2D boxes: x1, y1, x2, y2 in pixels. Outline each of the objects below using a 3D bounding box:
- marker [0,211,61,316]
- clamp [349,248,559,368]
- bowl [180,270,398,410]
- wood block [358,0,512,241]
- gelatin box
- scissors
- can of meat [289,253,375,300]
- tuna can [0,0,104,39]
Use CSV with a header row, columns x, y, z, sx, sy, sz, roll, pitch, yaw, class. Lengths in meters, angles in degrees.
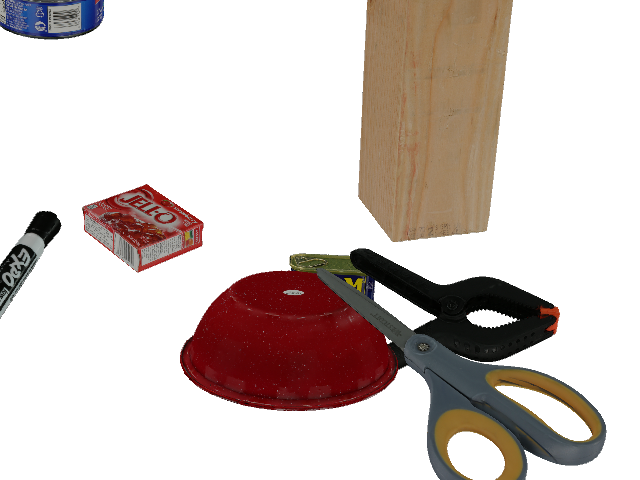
x,y,z,sx,sy,sz,roll,pitch,yaw,class
-0.192,0.020,0.664,0.020,0.020,0.121,0,37,16,marker
0.119,0.081,1.016,0.210,0.164,0.036,6,-42,9,clamp
-0.021,0.063,0.779,0.162,0.055,0.162,3,19,-1,bowl
0.090,-0.113,0.871,0.090,0.206,0.091,-7,29,-15,wood block
-0.162,-0.014,0.971,0.073,0.030,0.089,-23,43,-37,gelatin box
0.050,0.074,0.564,0.202,0.016,0.096,23,45,32,scissors
0.013,0.064,1.227,0.102,0.084,0.057,3,16,-3,can of meat
-0.208,-0.186,0.813,0.086,0.034,0.086,5,36,-4,tuna can
